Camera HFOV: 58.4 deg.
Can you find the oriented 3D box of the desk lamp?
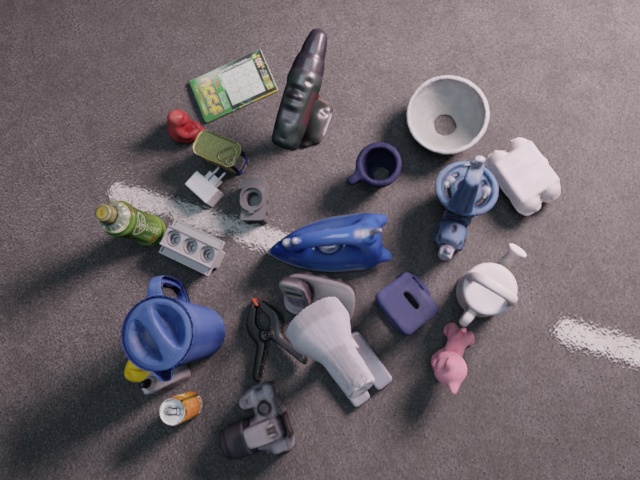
[{"bbox_3d":[0.042,0.214,1.074,0.118,0.213,0.203,-38,79,0],"label":"desk lamp"}]

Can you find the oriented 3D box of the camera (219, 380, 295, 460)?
[{"bbox_3d":[-0.134,0.368,1.130,0.137,0.101,0.143,-22,80,3],"label":"camera"}]

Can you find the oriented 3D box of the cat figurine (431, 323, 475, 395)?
[{"bbox_3d":[0.255,0.225,1.096,0.067,0.118,0.128,21,85,10],"label":"cat figurine"}]

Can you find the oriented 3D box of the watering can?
[{"bbox_3d":[0.317,0.085,1.070,0.100,0.194,0.173,14,84,9],"label":"watering can"}]

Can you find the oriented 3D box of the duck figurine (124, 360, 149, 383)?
[{"bbox_3d":[-0.367,0.251,1.182,0.104,0.086,0.077,-42,79,0],"label":"duck figurine"}]

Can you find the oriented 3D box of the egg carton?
[{"bbox_3d":[0.409,-0.129,1.153,0.107,0.069,0.150,-33,80,1],"label":"egg carton"}]

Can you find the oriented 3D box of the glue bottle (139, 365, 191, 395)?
[{"bbox_3d":[-0.317,0.278,1.128,0.078,0.173,0.037,-35,79,1],"label":"glue bottle"}]

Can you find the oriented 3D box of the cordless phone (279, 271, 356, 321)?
[{"bbox_3d":[-0.007,0.108,1.109,0.147,0.185,0.094,8,83,8],"label":"cordless phone"}]

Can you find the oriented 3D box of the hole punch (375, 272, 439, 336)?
[{"bbox_3d":[0.171,0.124,1.134,0.101,0.091,0.108,-39,79,0],"label":"hole punch"}]

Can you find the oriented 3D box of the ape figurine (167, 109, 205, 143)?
[{"bbox_3d":[-0.301,-0.253,1.243,0.076,0.092,0.078,-20,80,4],"label":"ape figurine"}]

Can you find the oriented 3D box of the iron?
[{"bbox_3d":[0.011,0.004,1.144,0.258,0.141,0.119,-7,81,6],"label":"iron"}]

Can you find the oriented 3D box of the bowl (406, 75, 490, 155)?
[{"bbox_3d":[0.261,-0.249,1.185,0.167,0.075,0.167,-1,82,7],"label":"bowl"}]

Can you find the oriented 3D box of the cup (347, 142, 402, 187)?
[{"bbox_3d":[0.110,-0.137,1.176,0.118,0.095,0.091,-31,79,2],"label":"cup"}]

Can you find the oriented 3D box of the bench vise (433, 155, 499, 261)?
[{"bbox_3d":[0.280,-0.066,1.083,0.121,0.220,0.207,0,82,7],"label":"bench vise"}]

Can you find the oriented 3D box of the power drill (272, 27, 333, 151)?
[{"bbox_3d":[-0.028,-0.280,1.155,0.075,0.208,0.230,18,84,9],"label":"power drill"}]
